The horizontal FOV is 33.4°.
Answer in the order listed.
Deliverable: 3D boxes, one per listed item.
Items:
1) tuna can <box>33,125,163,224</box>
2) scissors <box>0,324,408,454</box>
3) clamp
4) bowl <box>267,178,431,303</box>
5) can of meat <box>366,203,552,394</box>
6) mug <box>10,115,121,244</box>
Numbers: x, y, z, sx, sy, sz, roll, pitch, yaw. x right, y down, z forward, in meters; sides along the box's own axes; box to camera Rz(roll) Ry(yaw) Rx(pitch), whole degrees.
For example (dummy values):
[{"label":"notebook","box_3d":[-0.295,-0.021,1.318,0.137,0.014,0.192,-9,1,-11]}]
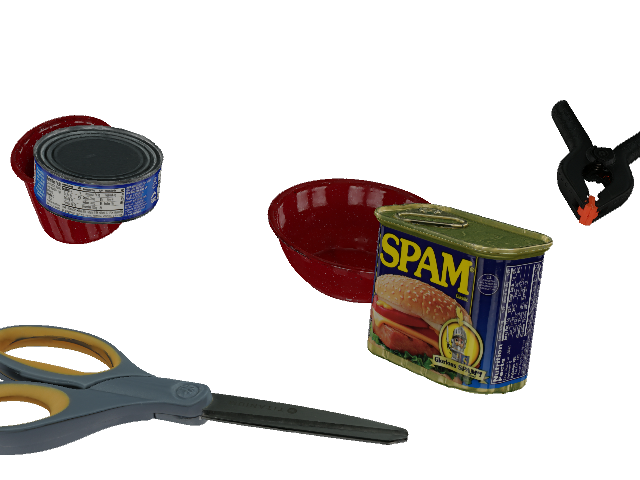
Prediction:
[{"label":"tuna can","box_3d":[-0.150,-0.045,0.722,0.086,0.034,0.086,7,29,-4]},{"label":"scissors","box_3d":[-0.073,0.077,0.454,0.202,0.016,0.096,14,29,24]},{"label":"clamp","box_3d":[0.287,-0.088,1.138,0.120,0.039,0.171,18,47,19]},{"label":"bowl","box_3d":[0.032,0.007,0.919,0.162,0.055,0.162,6,29,-4]},{"label":"can of meat","box_3d":[0.073,0.031,0.596,0.057,0.084,0.102,-7,18,-40]},{"label":"mug","box_3d":[-0.219,-0.060,0.957,0.093,0.117,0.081,-8,-44,-1]}]
